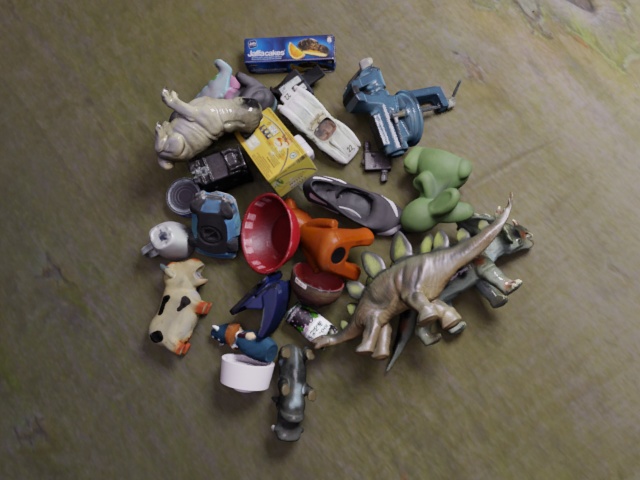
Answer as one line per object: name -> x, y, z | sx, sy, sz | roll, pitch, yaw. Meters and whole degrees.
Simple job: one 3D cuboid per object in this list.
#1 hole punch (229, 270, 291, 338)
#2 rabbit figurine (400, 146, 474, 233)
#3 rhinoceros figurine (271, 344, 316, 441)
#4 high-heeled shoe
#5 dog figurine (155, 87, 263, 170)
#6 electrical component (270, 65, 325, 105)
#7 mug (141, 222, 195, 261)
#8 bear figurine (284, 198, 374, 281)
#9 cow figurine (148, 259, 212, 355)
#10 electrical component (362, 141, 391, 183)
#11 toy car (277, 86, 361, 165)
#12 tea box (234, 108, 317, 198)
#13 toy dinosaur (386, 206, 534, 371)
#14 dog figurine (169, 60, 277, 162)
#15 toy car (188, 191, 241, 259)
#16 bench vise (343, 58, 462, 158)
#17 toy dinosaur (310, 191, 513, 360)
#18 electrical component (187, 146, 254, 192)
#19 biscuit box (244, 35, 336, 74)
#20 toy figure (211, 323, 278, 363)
hole punch -> -0.104, 0.130, 1.093 | 0.092, 0.142, 0.116 | 44, 101, 10
rabbit figurine -> 0.235, -0.084, 1.084 | 0.159, 0.121, 0.170 | 24, 86, 48
rhinoceros figurine -> -0.060, 0.302, 1.075 | 0.073, 0.112, 0.190 | 9, 67, -23
high-heeled shoe -> 0.086, -0.073, 1.099 | 0.249, 0.145, 0.086 | 16, 84, 8
dog figurine -> -0.219, -0.210, 1.069 | 0.191, 0.121, 0.172 | 12, 109, -5
electrical component -> -0.045, -0.338, 1.196 | 0.119, 0.047, 0.075 | -39, 82, -3
mug -> -0.329, 0.002, 1.135 | 0.110, 0.107, 0.081 | -21, 79, -2
bear figurine -> -0.005, -0.004, 1.117 | 0.196, 0.132, 0.120 | 34, 111, 47
cow figurine -> -0.298, 0.130, 1.129 | 0.127, 0.085, 0.195 | 25, 85, 1
electrical component -> 0.123, -0.171, 1.173 | 0.063, 0.021, 0.094 | -3, 82, 4
toy car -> -0.002, -0.245, 1.154 | 0.201, 0.056, 0.073 | 40, 87, -14
tea box -> -0.092, -0.181, 1.099 | 0.098, 0.068, 0.170 | -35, 57, 2
toy dinosaur -> 0.258, 0.083, 1.085 | 0.405, 0.131, 0.192 | -33, 64, 6
dog figurine -> -0.220, -0.260, 1.171 | 0.192, 0.108, 0.219 | 31, 89, 5
toy car -> -0.216, -0.045, 1.133 | 0.109, 0.161, 0.103 | 7, 37, 5
bench vise -> 0.176, -0.291, 1.145 | 0.241, 0.128, 0.223 | -16, 70, -19
toy dinosaur -> 0.175, 0.081, 1.011 | 0.471, 0.105, 0.199 | -30, 57, 16
electrical component -> -0.205, -0.139, 1.133 | 0.115, 0.134, 0.058 | -20, 82, -1
biscuit box -> -0.067, -0.414, 1.202 | 0.203, 0.059, 0.062 | -1, 82, 4
toy figure -> -0.159, 0.208, 1.109 | 0.155, 0.058, 0.064 | 17, 107, 30
